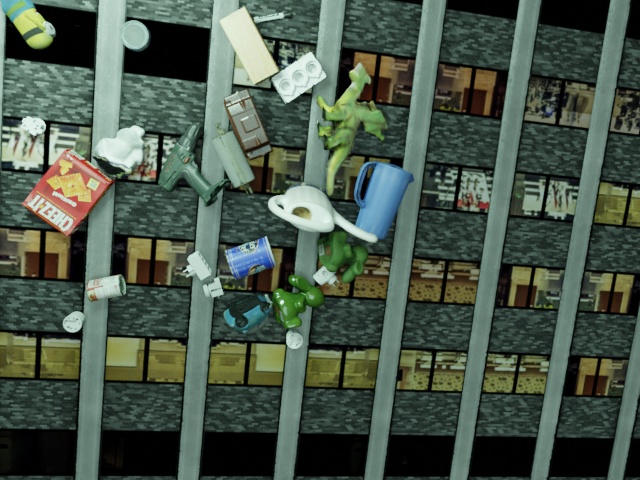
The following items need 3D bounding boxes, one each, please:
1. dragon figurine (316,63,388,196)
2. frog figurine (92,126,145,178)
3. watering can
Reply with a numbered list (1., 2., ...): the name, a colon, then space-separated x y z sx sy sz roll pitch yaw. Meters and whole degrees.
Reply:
1. dragon figurine: 0.112 -0.357 1.658 0.243 0.123 0.407 -7 100 -16
2. frog figurine: -0.604 -0.277 1.570 0.137 0.120 0.163 16 60 -3
3. watering can: 0.005 -0.081 1.619 0.347 0.229 0.102 16 116 -12
